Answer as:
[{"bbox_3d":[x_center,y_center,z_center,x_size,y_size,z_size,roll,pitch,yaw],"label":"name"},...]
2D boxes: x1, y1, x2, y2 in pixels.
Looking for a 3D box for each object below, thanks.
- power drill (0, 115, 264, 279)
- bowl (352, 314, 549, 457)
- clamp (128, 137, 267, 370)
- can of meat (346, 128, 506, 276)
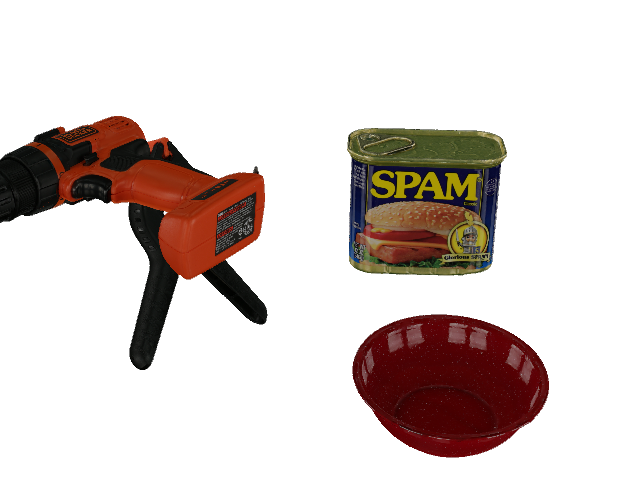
[{"bbox_3d":[-0.151,-0.034,0.796,0.188,0.057,0.184,22,34,26],"label":"power drill"},{"bbox_3d":[0.106,0.130,0.893,0.162,0.055,0.162,1,33,-1],"label":"bowl"},{"bbox_3d":[-0.125,0.006,1.020,0.036,0.210,0.164,-8,0,44],"label":"clamp"},{"bbox_3d":[0.068,-0.025,0.706,0.102,0.084,0.057,2,25,2],"label":"can of meat"}]
